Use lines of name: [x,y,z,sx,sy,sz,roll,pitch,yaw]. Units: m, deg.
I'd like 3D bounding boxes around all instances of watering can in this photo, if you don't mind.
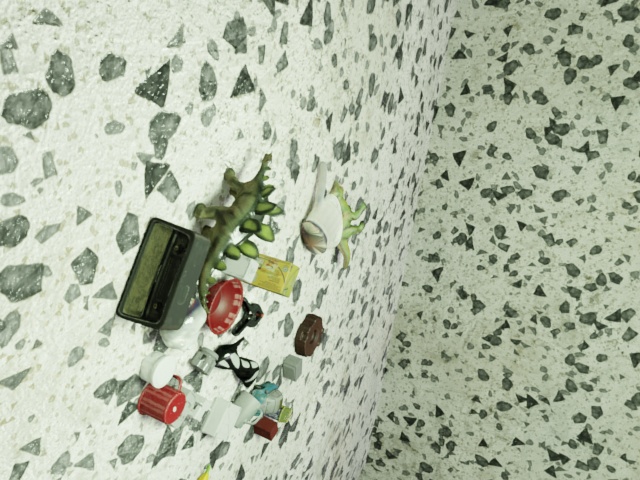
watering can: [0.006,-0.095,1.880,0.229,0.104,0.340,-55,140,-39]

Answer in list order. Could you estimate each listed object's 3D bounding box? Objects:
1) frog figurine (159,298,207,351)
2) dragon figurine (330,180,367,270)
frog figurine: [-0.329,0.217,1.259,0.140,0.122,0.156,-75,156,-58]
dragon figurine: [0.068,-0.041,2.097,0.244,0.123,0.405,-12,114,-46]
